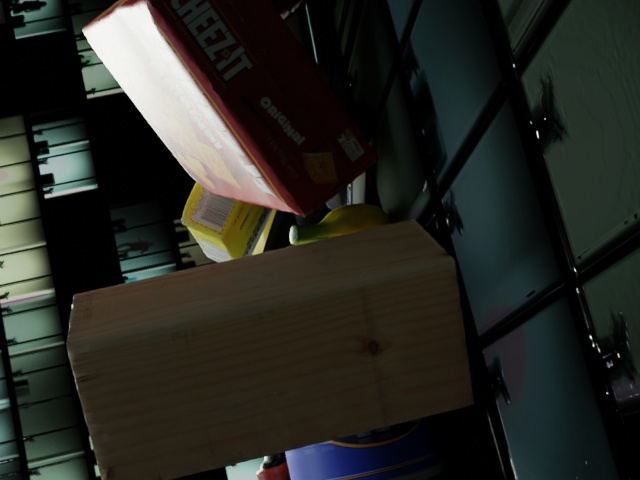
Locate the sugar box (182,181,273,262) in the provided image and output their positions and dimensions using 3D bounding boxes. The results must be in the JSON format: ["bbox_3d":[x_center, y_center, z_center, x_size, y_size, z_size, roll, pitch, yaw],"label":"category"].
[{"bbox_3d":[-0.073,-0.032,0.937,0.176,0.048,0.093,72,-137,-79],"label":"sugar box"}]

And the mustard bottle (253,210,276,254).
[{"bbox_3d":[-0.049,-0.067,1.075,0.192,0.058,0.096,101,148,-42],"label":"mustard bottle"}]

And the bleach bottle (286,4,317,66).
[{"bbox_3d":[-0.037,-0.176,0.855,0.102,0.068,0.251,-75,-29,-75],"label":"bleach bottle"}]

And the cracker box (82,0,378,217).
[{"bbox_3d":[-0.071,-0.103,0.724,0.164,0.072,0.214,53,167,-18],"label":"cracker box"}]

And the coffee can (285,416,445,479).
[{"bbox_3d":[0.018,0.095,0.714,0.103,0.102,0.140,124,134,-81],"label":"coffee can"}]

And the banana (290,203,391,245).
[{"bbox_3d":[0.014,0.001,0.731,0.198,0.069,0.037,98,174,-81],"label":"banana"}]

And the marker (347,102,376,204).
[{"bbox_3d":[0.027,-0.051,0.729,0.121,0.020,0.020,89,167,-56],"label":"marker"}]

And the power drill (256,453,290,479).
[{"bbox_3d":[-0.039,0.129,0.764,0.184,0.057,0.187,-13,-93,-55],"label":"power drill"}]

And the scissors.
[{"bbox_3d":[0.002,-0.106,0.793,0.096,0.016,0.202,-62,-37,-78],"label":"scissors"}]

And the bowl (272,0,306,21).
[{"bbox_3d":[-0.074,-0.224,0.753,0.162,0.055,0.162,23,125,37],"label":"bowl"}]

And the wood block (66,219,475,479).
[{"bbox_3d":[-0.029,0.062,0.602,0.090,0.206,0.091,-122,21,-71],"label":"wood block"}]

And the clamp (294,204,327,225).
[{"bbox_3d":[0.002,0.021,0.945,0.164,0.036,0.210,-94,-7,-71],"label":"clamp"}]
